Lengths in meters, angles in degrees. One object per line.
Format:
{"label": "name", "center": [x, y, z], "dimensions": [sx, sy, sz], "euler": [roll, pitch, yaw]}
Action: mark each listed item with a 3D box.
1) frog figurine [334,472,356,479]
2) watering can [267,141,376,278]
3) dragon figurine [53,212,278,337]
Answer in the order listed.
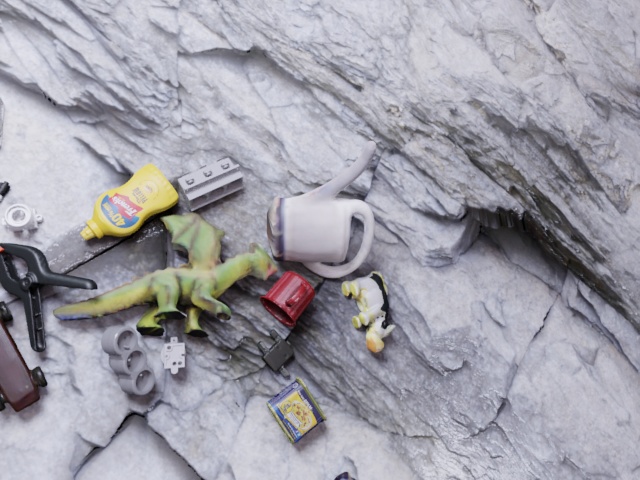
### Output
{"label": "frog figurine", "center": [0.071, 0.552, 0.987], "dimensions": [0.121, 0.136, 0.163], "euler": [36, 15, -40]}
{"label": "watering can", "center": [0.003, -0.053, 1.047], "dimensions": [0.224, 0.339, 0.106], "euler": [1, 39, -3]}
{"label": "dragon figurine", "center": [-0.286, 0.058, 1.024], "dimensions": [0.410, 0.248, 0.119], "euler": [7, -30, -11]}
